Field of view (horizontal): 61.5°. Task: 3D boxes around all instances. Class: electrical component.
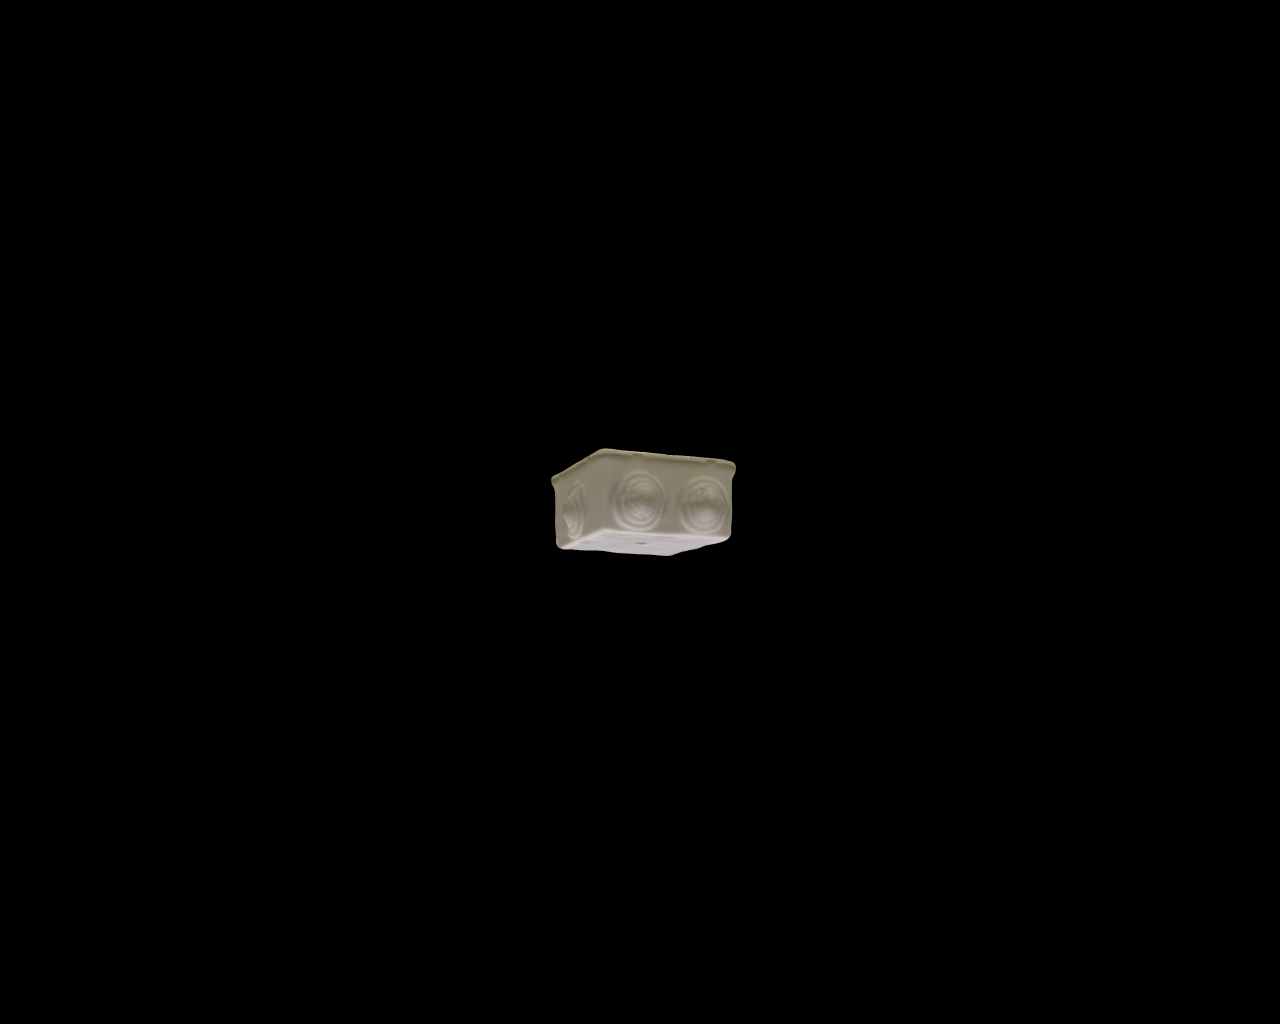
[{"bbox_3d":[0.001,-0.003,0.650,0.100,0.048,0.099,5,-11,-24],"label":"electrical component"}]
